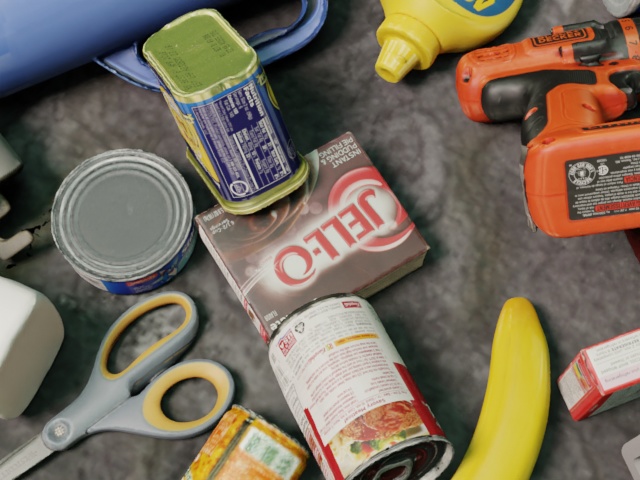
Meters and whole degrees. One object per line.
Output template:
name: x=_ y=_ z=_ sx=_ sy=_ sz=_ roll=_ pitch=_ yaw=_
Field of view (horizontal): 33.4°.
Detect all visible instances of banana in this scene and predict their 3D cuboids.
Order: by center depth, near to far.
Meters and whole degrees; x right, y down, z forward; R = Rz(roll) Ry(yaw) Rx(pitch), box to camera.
banana: x=0.084 y=0.123 z=0.597 sx=0.070 sy=0.037 sz=0.197 roll=35 pitch=75 yaw=13

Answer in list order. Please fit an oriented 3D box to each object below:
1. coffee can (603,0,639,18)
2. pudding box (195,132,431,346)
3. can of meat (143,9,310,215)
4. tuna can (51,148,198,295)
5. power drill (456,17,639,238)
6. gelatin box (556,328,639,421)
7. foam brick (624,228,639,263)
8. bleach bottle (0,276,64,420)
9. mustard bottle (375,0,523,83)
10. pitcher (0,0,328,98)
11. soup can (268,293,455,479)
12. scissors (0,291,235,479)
coffee can: x=0.254 y=-0.198 z=0.671 sx=0.140 sy=0.103 sz=0.103 roll=-5 pitch=70 yaw=0
pudding box: x=-0.004 y=0.001 z=0.642 sx=0.113 sy=0.039 sz=0.090 roll=-31 pitch=72 yaw=-9
can of meat: x=-0.058 y=-0.077 z=0.626 sx=0.057 sy=0.084 sz=0.102 roll=-29 pitch=39 yaw=-8
tuna can: x=-0.118 y=-0.010 z=0.653 sx=0.086 sy=0.034 sz=0.086 roll=-1 pitch=70 yaw=2
power drill: x=0.174 y=-0.074 z=0.602 sx=0.184 sy=0.057 sz=0.187 roll=-10 pitch=27 yaw=9
gelatin box: x=0.183 y=0.066 z=0.595 sx=0.089 sy=0.073 sz=0.030 roll=-20 pitch=71 yaw=-5
foam brick: x=0.217 y=-0.010 z=0.619 sx=0.053 sy=0.078 sz=0.051 roll=-18 pitch=69 yaw=-5
bleach bottle: x=-0.274 y=0.015 z=0.602 sx=0.251 sy=0.102 sz=0.068 roll=24 pitch=70 yaw=5
mustard bottle: x=0.092 y=-0.181 z=0.692 sx=0.096 sy=0.058 sz=0.191 roll=35 pitch=75 yaw=-8
pitcher: x=-0.120 y=-0.175 z=0.670 sx=0.242 sy=0.145 sz=0.149 roll=-26 pitch=56 yaw=-4
soup can: x=0.020 y=0.088 z=0.584 sx=0.068 sy=0.068 sz=0.102 roll=-24 pitch=55 yaw=-7
scissors: x=-0.130 y=0.118 z=0.617 sx=0.096 sy=0.016 sz=0.201 roll=37 pitch=76 yaw=14
